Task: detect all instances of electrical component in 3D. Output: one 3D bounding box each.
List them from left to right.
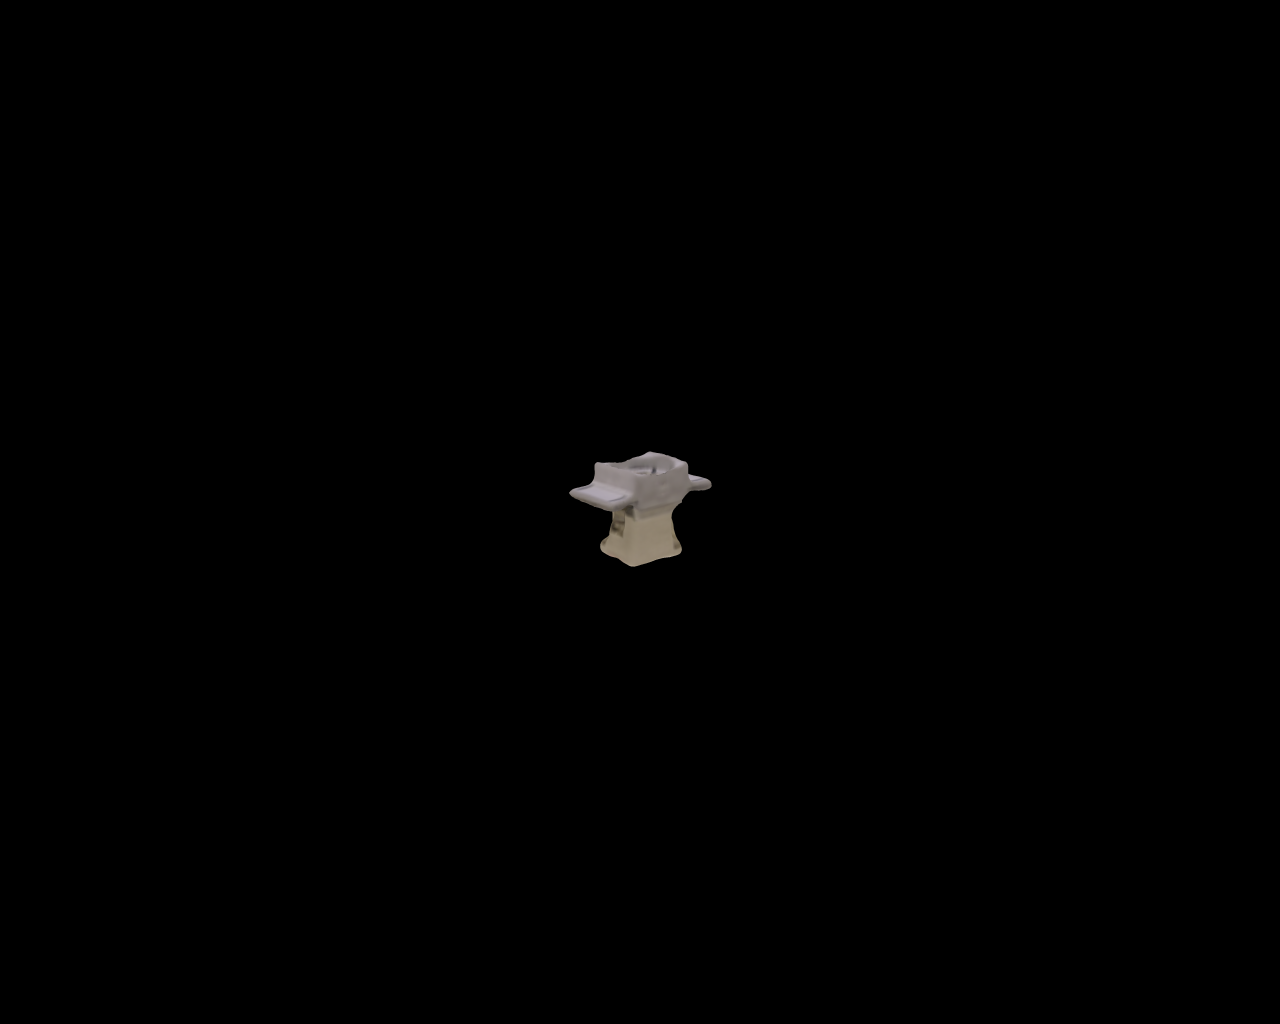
[{"bbox_3d":[0.001,-0.003,0.650,0.081,0.063,0.042,-14,22,-36],"label":"electrical component"}]
